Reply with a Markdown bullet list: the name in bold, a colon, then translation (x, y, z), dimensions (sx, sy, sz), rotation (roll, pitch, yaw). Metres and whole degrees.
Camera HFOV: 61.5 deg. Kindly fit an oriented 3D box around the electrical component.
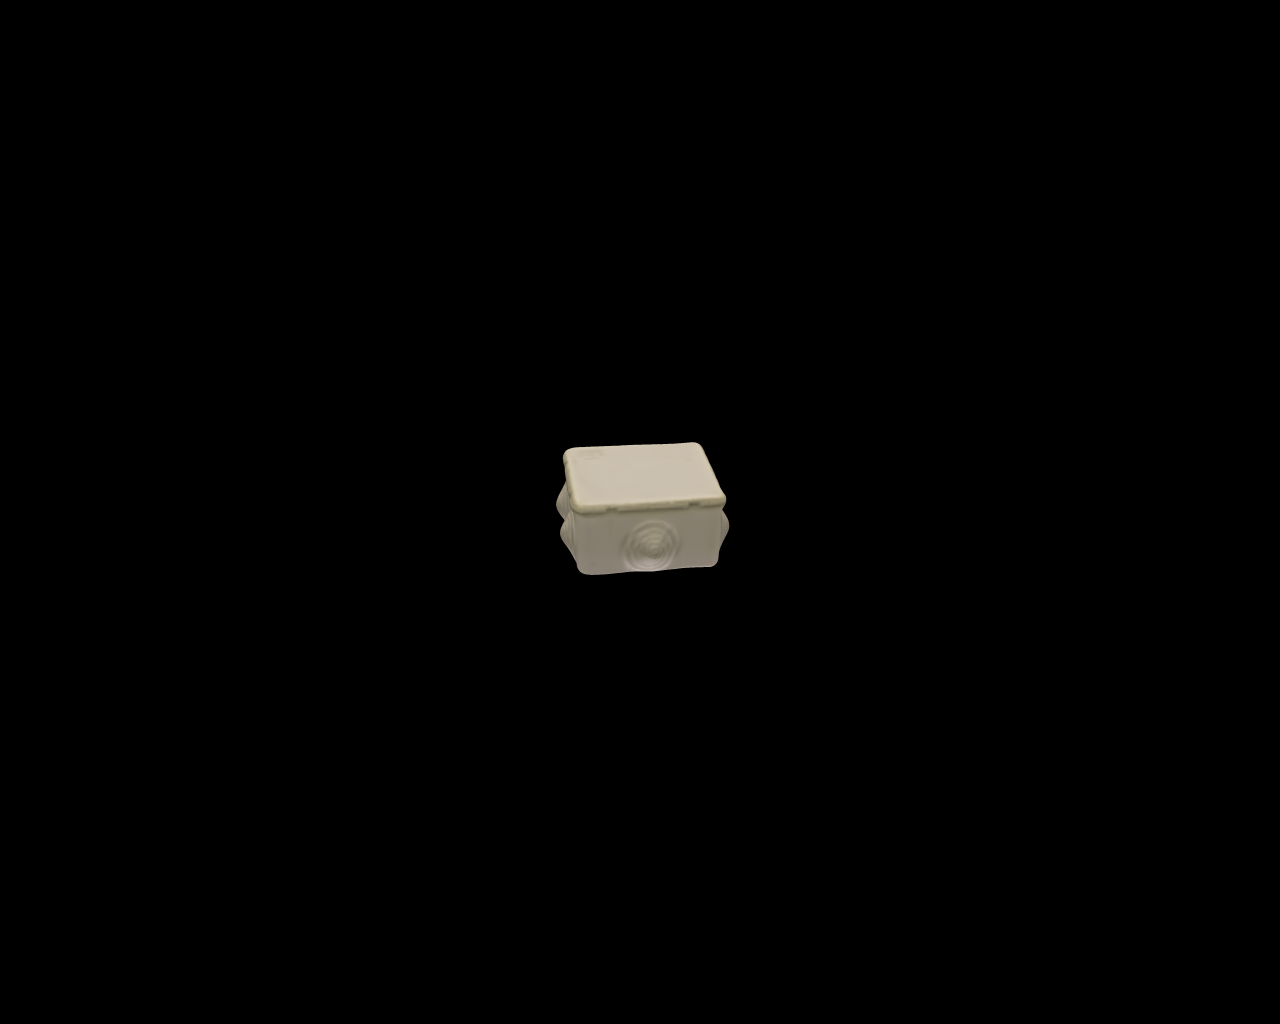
- **electrical component**: translation (0.001, -0.003, 0.650), dimensions (0.100, 0.048, 0.100), rotation (-3, 26, -7)
